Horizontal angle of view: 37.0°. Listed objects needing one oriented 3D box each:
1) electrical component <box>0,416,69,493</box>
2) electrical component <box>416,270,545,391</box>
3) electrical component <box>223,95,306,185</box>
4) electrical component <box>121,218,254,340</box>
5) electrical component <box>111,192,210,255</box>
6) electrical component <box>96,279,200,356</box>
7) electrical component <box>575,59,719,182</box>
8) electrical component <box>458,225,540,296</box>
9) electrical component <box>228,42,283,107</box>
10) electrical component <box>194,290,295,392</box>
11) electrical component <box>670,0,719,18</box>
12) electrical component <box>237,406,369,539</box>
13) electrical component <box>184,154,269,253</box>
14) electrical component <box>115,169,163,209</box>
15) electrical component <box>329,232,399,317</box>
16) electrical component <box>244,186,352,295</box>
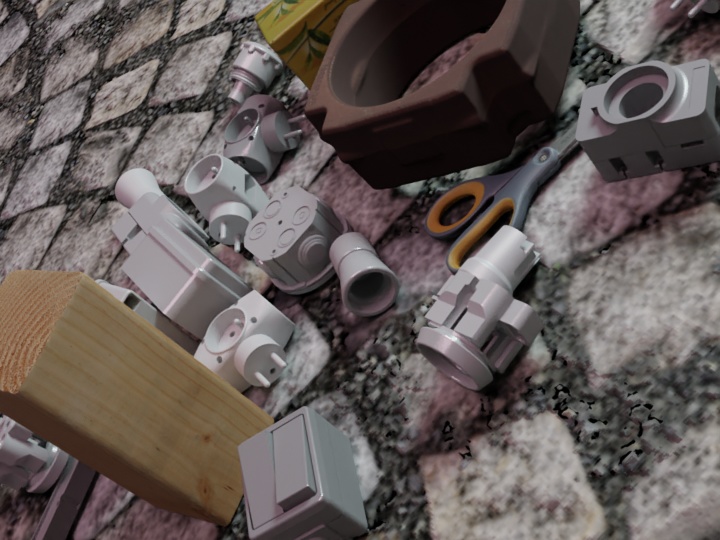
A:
[{"bbox_3d":[-0.285,0.155,0.918,0.078,0.057,0.058,-44,28,25],"label":"electrical component"},{"bbox_3d":[0.074,0.042,0.709,0.078,0.058,0.057,23,71,48],"label":"electrical component"},{"bbox_3d":[-0.083,-0.126,1.001,0.079,0.044,0.077,-13,49,34],"label":"electrical component"},{"bbox_3d":[-0.141,0.012,0.908,0.057,0.078,0.113,-51,39,-2],"label":"electrical component"},{"bbox_3d":[-0.182,-0.030,0.998,0.059,0.054,0.095,-47,39,-1],"label":"electrical component"},{"bbox_3d":[-0.194,0.082,0.870,0.056,0.108,0.108,11,65,43],"label":"electrical component"},{"bbox_3d":[0.197,-0.102,0.726,0.089,0.056,0.050,-9,51,36],"label":"electrical component"},{"bbox_3d":[0.097,-0.002,0.742,0.046,0.040,0.040,-48,39,-11],"label":"electrical component"},{"bbox_3d":[-0.111,-0.196,1.088,0.048,0.048,0.062,22,80,49],"label":"electrical component"},{"bbox_3d":[-0.083,0.065,0.837,0.077,0.044,0.079,-49,40,-4],"label":"electrical component"},{"bbox_3d":[0.255,-0.210,0.771,0.073,0.052,0.138,-46,39,-1],"label":"electrical component"},{"bbox_3d":[-0.040,0.148,0.714,0.062,0.061,0.096,-32,41,16],"label":"electrical component"},{"bbox_3d":[-0.112,-0.049,0.935,0.043,0.077,0.079,-27,43,21],"label":"electrical component"},{"bbox_3d":[-0.212,-0.068,1.069,0.044,0.044,0.065,-46,44,-1],"label":"electrical component"},{"bbox_3d":[0.000,0.000,0.824,0.044,0.044,0.065,-39,35,9],"label":"electrical component"},{"bbox_3d":[-0.051,-0.025,0.881,0.080,0.051,0.080,-24,44,25],"label":"electrical component"}]
